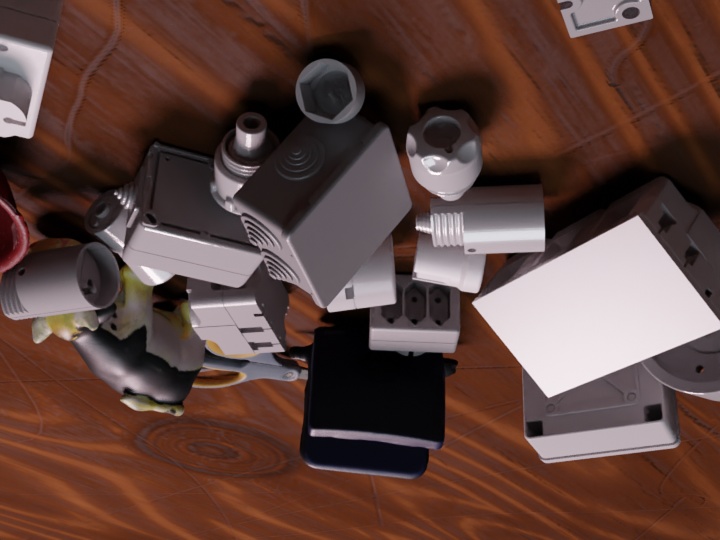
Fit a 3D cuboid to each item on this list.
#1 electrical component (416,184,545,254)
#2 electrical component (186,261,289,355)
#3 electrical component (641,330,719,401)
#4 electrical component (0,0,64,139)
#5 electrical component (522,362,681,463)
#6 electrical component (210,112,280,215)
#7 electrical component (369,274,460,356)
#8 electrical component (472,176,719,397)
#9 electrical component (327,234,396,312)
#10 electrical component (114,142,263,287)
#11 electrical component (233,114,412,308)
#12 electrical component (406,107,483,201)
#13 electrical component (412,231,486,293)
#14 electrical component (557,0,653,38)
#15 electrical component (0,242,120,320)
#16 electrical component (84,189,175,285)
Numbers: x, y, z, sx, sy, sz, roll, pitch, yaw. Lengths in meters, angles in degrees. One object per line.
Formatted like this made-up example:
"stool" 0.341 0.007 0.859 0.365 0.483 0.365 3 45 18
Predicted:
"electrical component" 0.076 -0.032 0.689 0.081 0.043 0.043 -2 151 8
"electrical component" -0.091 0.023 0.792 0.056 0.050 0.089 -4 151 10
"electrical component" 0.252 0.040 0.749 0.108 0.108 0.060 -19 151 33
"electrical component" -0.189 -0.094 0.557 0.047 0.075 0.083 12 150 -18
"electrical component" 0.184 0.085 0.830 0.109 0.108 0.056 -12 146 23
"electrical component" -0.065 -0.066 0.637 0.048 0.048 0.062 4 144 -5
"electrical component" 0.040 0.041 0.821 0.066 0.047 0.076 2 152 0
"electrical component" 0.164 0.013 0.718 0.089 0.061 0.150 51 136 -7
"electrical component" 0.000 0.000 0.742 0.047 0.055 0.055 -4 151 3
"electrical component" -0.109 -0.033 0.678 0.096 0.061 0.061 14 149 -20
"electrical component" -0.021 -0.040 0.629 0.048 0.099 0.099 33 163 26
"electrical component" 0.051 -0.064 0.633 0.043 0.043 0.062 -3 152 9
"electrical component" 0.061 -0.007 0.741 0.046 0.040 0.040 8 151 1
"electrical component" 0.104 -0.141 0.474 0.048 0.055 0.066 -10 149 20
"electrical component" -0.204 0.008 0.708 0.081 0.043 0.043 -8 150 25
"electrical component" -0.152 -0.024 0.721 0.044 0.044 0.065 -15 142 28
